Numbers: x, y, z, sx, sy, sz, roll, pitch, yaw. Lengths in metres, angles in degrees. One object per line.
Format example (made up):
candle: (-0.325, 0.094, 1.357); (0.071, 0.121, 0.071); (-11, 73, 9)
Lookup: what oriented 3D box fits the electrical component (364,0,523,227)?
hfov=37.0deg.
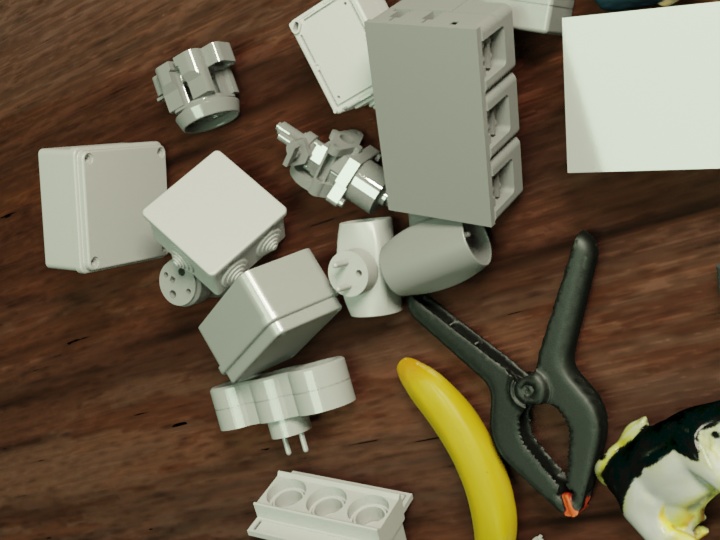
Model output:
electrical component: (0.065, -0.117, 0.785); (0.089, 0.062, 0.150); (12, 126, 31)

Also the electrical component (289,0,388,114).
electrical component: (0.001, -0.169, 0.847); (0.062, 0.061, 0.096); (-25, 94, 31)

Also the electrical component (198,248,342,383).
electrical component: (-0.076, 0.040, 0.900); (0.057, 0.078, 0.113); (58, 141, 12)

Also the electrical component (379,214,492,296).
electrical component: (0.057, -0.027, 0.842); (0.077, 0.043, 0.079); (-22, 56, 31)

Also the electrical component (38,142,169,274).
electrical component: (-0.229, -0.059, 0.969); (0.056, 0.109, 0.108); (5, 101, 32)

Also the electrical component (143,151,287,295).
electrical component: (-0.122, -0.039, 0.921); (0.100, 0.100, 0.048); (41, 159, 18)

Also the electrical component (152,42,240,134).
electrical component: (-0.138, -0.154, 0.929); (0.078, 0.058, 0.057); (-22, 85, 31)

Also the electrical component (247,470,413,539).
electrical component: (-0.023, 0.220, 0.925); (0.121, 0.078, 0.063); (5, 123, 29)

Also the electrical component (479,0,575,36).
electrical component: (0.119, -0.212, 0.775); (0.066, 0.047, 0.076); (16, 107, 27)

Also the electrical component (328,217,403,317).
electrical component: (0.000, 0.000, 0.864); (0.044, 0.079, 0.077); (-3, 97, 30)

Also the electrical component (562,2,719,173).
electrical component: (0.236, -0.122, 0.717); (0.186, 0.060, 0.105); (1, 100, 30)

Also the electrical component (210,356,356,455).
electrical component: (-0.064, 0.125, 0.939); (0.138, 0.052, 0.073); (-15, 91, 31)

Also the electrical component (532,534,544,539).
electrical component: (0.150, 0.267, 0.837); (0.096, 0.062, 0.061); (39, 116, 18)

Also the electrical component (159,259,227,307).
electrical component: (-0.146, 0.007, 0.964); (0.045, 0.055, 0.045); (6, 102, 29)
